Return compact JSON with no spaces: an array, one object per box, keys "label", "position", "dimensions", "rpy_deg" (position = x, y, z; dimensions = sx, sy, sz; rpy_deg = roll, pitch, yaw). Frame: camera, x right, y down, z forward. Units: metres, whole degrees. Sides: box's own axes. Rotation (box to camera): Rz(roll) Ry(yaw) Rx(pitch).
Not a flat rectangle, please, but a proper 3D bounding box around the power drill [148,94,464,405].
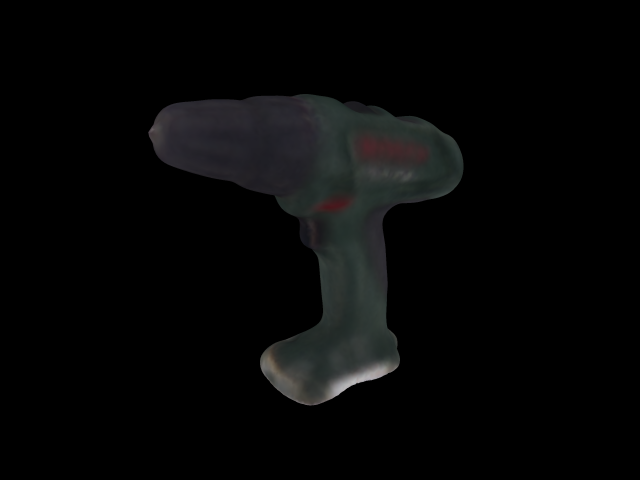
[{"label":"power drill","position":[0.004,0.001,0.400],"dimensions":[0.230,0.208,0.075],"rpy_deg":[-16,27,-33]}]
